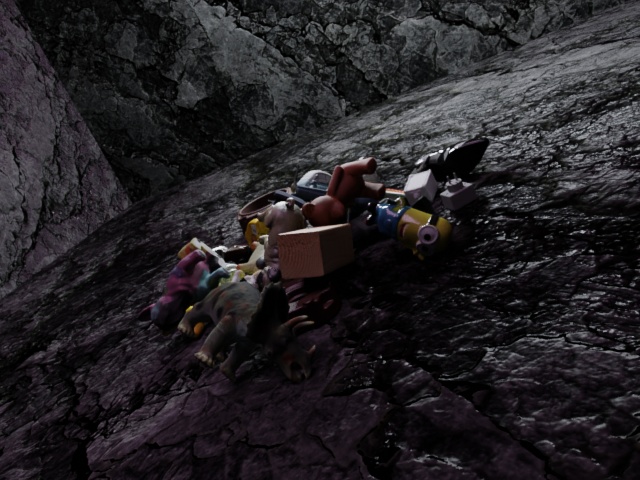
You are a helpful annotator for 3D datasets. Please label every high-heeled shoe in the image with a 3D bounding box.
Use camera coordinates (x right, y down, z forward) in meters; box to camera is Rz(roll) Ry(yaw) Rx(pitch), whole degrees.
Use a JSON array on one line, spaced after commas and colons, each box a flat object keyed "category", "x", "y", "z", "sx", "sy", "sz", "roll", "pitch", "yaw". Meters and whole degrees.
[{"category": "high-heeled shoe", "x": 0.356, "y": -0.230, "z": 1.461, "sx": 0.249, "sy": 0.086, "sz": 0.145, "roll": -30, "pitch": 27, "yaw": 37}]

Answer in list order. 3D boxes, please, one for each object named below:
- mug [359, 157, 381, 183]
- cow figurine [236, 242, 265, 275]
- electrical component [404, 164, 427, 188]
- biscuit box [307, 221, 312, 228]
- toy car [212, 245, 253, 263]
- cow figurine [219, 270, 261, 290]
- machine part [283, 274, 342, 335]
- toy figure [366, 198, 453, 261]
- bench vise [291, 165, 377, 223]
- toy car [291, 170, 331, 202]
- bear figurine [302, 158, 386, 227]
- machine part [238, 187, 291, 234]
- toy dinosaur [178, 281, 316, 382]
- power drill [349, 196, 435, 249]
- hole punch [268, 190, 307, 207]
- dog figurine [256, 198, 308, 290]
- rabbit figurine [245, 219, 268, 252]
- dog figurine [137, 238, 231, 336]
[{"category": "mug", "x": 0.134, "y": -0.182, "z": 1.585, "sx": 0.081, "sy": 0.107, "sz": 0.109, "roll": -18, "pitch": 49, "yaw": 31}, {"category": "cow figurine", "x": -0.113, "y": 0.036, "z": 1.367, "sx": 0.127, "sy": 0.085, "sz": 0.195, "roll": -3, "pitch": 33, "yaw": 26}, {"category": "electrical component", "x": 0.264, "y": -0.160, "z": 1.466, "sx": 0.094, "sy": 0.021, "sz": 0.063, "roll": -53, "pitch": 30, "yaw": 39}, {"category": "biscuit box", "x": -0.003, "y": -0.004, "z": 1.376, "sx": 0.059, "sy": 0.062, "sz": 0.203, "roll": -27, "pitch": 18, "yaw": 0}, {"category": "toy car", "x": -0.262, "y": 0.040, "z": 1.508, "sx": 0.089, "sy": 0.053, "sz": 0.202, "roll": -16, "pitch": -4, "yaw": 36}, {"category": "cow figurine", "x": -0.199, "y": 0.125, "z": 1.266, "sx": 0.167, "sy": 0.068, "sz": 0.098, "roll": -22, "pitch": 25, "yaw": 24}, {"category": "machine part", "x": -0.042, "y": 0.127, "z": 1.088, "sx": 0.179, "sy": 0.056, "sz": 0.179, "roll": -23, "pitch": 18, "yaw": 8}, {"category": "toy figure", "x": 0.184, "y": -0.032, "z": 1.104, "sx": 0.180, "sy": 0.082, "sz": 0.089, "roll": 27, "pitch": 60, "yaw": 33}, {"category": "bench vise", "x": 0.033, "y": -0.113, "z": 1.465, "sx": 0.241, "sy": 0.128, "sz": 0.224, "roll": 15, "pitch": 19, "yaw": 5}, {"category": "toy car", "x": -0.004, "y": -0.166, "z": 1.681, "sx": 0.161, "sy": 0.102, "sz": 0.109, "roll": 5, "pitch": 2, "yaw": -27}, {"category": "bear figurine", "x": 0.053, "y": -0.096, "z": 1.265, "sx": 0.132, "sy": 0.120, "sz": 0.196, "roll": 4, "pitch": 44, "yaw": 35}, {"category": "machine part", "x": -0.171, "y": -0.093, "z": 1.790, "sx": 0.201, "sy": 0.087, "sz": 0.201, "roll": -24, "pitch": 20, "yaw": 2}, {"category": "toy dinosaur", "x": -0.158, "y": 0.141, "z": 1.013, "sx": 0.192, "sy": 0.131, "sz": 0.405, "roll": -49, "pitch": 31, "yaw": -10}, {"category": "power drill", "x": 0.150, "y": -0.030, "z": 1.248, "sx": 0.207, "sy": 0.086, "sz": 0.232, "roll": -16, "pitch": 17, "yaw": 47}, {"category": "hole punch", "x": -0.092, "y": -0.104, "z": 1.623, "sx": 0.142, "sy": 0.092, "sz": 0.116, "roll": 20, "pitch": 29, "yaw": -1}, {"category": "dog figurine", "x": -0.085, "y": 0.019, "z": 1.209, "sx": 0.121, "sy": 0.172, "sz": 0.191, "roll": 0, "pitch": 37, "yaw": -3}, {"category": "rabbit figurine", "x": -0.115, "y": -0.017, "z": 1.523, "sx": 0.173, "sy": 0.121, "sz": 0.162, "roll": -18, "pitch": 5, "yaw": -24}, {"category": "dog figurine", "x": -0.325, "y": 0.116, "z": 1.260, "sx": 0.219, "sy": 0.108, "sz": 0.192, "roll": -48, "pitch": 25, "yaw": 0}]
